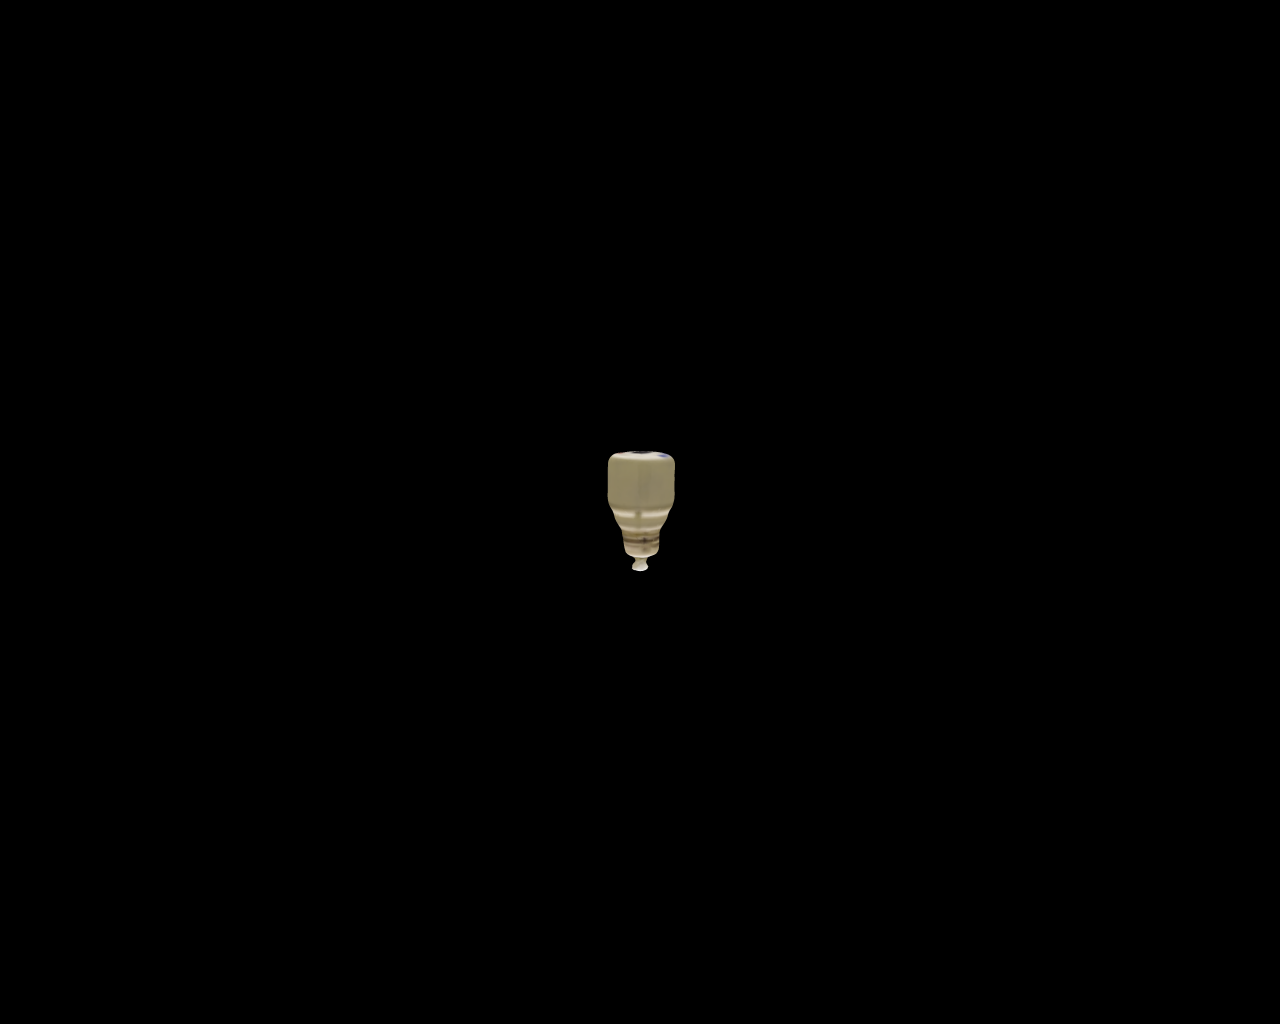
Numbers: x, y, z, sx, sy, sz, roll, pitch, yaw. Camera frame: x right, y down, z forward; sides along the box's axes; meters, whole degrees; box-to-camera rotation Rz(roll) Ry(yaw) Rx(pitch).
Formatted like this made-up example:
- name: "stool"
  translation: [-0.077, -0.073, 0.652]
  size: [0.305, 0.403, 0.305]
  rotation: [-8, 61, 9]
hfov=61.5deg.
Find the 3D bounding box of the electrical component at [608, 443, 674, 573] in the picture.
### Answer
- name: "electrical component"
  translation: [0.001, -0.003, 0.650]
  size: [0.040, 0.078, 0.040]
  rotation: [0, 9, 0]
